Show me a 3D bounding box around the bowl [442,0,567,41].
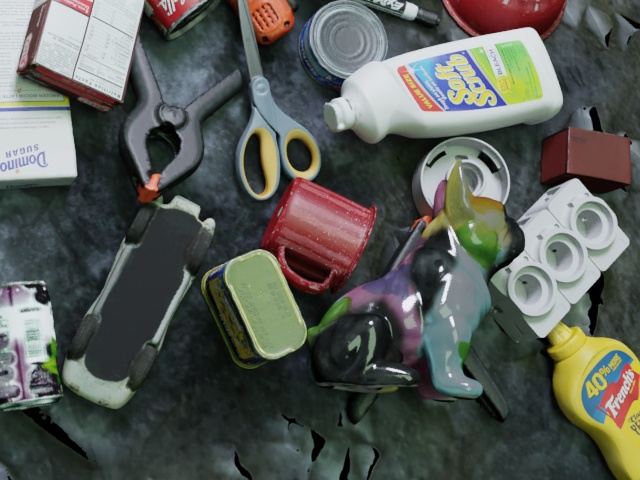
[{"bbox_3d":[0.206,-0.288,1.134,0.162,0.055,0.162,3,80,-18],"label":"bowl"}]

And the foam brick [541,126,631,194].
[{"bbox_3d":[0.280,-0.083,1.124,0.078,0.051,0.053,9,77,-17],"label":"foam brick"}]

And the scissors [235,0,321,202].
[{"bbox_3d":[-0.041,-0.137,1.026,0.096,0.016,0.202,2,92,-26],"label":"scissors"}]

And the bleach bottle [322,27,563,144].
[{"bbox_3d":[0.118,-0.140,1.056,0.250,0.068,0.102,-18,86,-27],"label":"bleach bottle"}]

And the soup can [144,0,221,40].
[{"bbox_3d":[-0.149,-0.249,1.002,0.068,0.069,0.102,-40,93,-20],"label":"soup can"}]

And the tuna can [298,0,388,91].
[{"bbox_3d":[0.024,-0.195,1.068,0.086,0.034,0.086,3,79,-18],"label":"tuna can"}]

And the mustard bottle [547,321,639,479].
[{"bbox_3d":[0.292,0.157,1.081,0.096,0.058,0.191,-42,94,-20],"label":"mustard bottle"}]

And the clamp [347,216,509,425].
[{"bbox_3d":[0.095,0.083,1.041,0.164,0.036,0.210,-5,83,-17],"label":"clamp"}]

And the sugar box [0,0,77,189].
[{"bbox_3d":[-0.273,-0.135,0.953,0.093,0.048,0.176,-4,84,-22],"label":"sugar box"}]

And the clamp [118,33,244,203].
[{"bbox_3d":[-0.131,-0.110,0.987,0.120,0.039,0.171,8,65,-14],"label":"clamp"}]

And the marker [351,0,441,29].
[{"bbox_3d":[0.069,-0.244,1.099,0.121,0.020,0.020,16,76,-15],"label":"marker"}]

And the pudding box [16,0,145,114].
[{"bbox_3d":[-0.210,-0.181,0.947,0.089,0.039,0.113,24,67,-35],"label":"pudding box"}]

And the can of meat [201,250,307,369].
[{"bbox_3d":[-0.059,0.063,0.967,0.057,0.084,0.102,-24,88,-20],"label":"can of meat"}]

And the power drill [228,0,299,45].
[{"bbox_3d":[-0.033,-0.308,1.017,0.188,0.057,0.184,-32,102,10],"label":"power drill"}]

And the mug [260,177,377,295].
[{"bbox_3d":[-0.006,0.001,0.989,0.081,0.093,0.117,25,48,-8],"label":"mug"}]
